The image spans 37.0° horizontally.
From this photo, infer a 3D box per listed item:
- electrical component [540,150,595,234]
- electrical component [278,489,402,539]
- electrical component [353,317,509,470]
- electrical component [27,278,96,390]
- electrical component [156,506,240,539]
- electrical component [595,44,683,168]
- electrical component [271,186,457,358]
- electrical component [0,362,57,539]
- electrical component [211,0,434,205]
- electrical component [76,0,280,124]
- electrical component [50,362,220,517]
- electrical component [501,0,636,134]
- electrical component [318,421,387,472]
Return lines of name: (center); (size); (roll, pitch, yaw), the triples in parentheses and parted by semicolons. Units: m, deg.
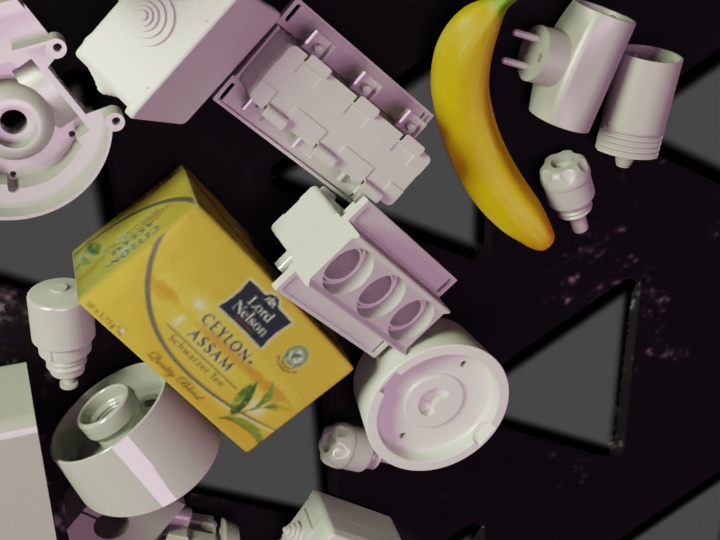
electrical component: (0.149, -0.052, 0.759); (0.035, 0.035, 0.061); (-27, 126, -3)
electrical component: (-0.018, 0.221, 0.838); (0.096, 0.061, 0.061); (26, 107, -29)
electrical component: (0.047, 0.085, 0.784); (0.108, 0.060, 0.108); (-9, 121, -15)
electrical component: (-0.190, 0.041, 0.689); (0.040, 0.040, 0.078); (-6, 120, -16)
electrical component: (-0.122, 0.207, 0.805); (0.055, 0.048, 0.066); (14, 113, -17)
electrical component: (0.189, -0.109, 0.735); (0.043, 0.043, 0.081); (-2, 119, -18)
electrical component: (0.000, 0.000, 0.703); (0.079, 0.063, 0.121); (-44, 140, 7)
electrical component: (-0.236, 0.126, 0.699); (0.057, 0.078, 0.113); (-10, 121, -17)
electrical component: (-0.017, -0.096, 0.659); (0.121, 0.063, 0.078); (36, 102, -32)
electrical component: (-0.099, -0.130, 0.592); (0.048, 0.100, 0.099); (45, 100, 2)
electrical component: (-0.151, 0.110, 0.708); (0.099, 0.099, 0.064); (-32, 118, 0)
electrical component: (0.129, -0.136, 0.698); (0.079, 0.043, 0.077); (10, 115, -24)
electrical component: (0.001, 0.136, 0.813); (0.061, 0.035, 0.035); (18, 111, -30)
